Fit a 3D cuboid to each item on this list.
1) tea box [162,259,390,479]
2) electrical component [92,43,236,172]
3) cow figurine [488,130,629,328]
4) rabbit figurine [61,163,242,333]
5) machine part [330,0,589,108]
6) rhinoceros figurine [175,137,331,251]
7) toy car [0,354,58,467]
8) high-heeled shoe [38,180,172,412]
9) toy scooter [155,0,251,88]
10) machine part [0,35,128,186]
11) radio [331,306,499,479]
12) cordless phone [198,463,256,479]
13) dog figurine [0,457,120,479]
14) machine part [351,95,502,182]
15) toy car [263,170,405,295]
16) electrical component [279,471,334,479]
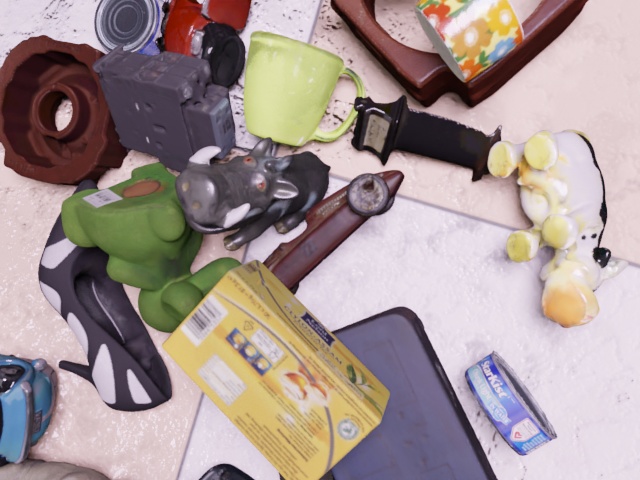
[{"bbox_3d":[-0.035,0.110,0.456,0.169,0.068,0.098,46,104,5],"label":"tea box"},{"bbox_3d":[-0.152,-0.130,0.553,0.134,0.114,0.058,17,53,18],"label":"electrical component"},{"bbox_3d":[0.215,-0.013,0.467,0.068,0.098,0.167,-16,85,58],"label":"cow figurine"},{"bbox_3d":[-0.152,0.023,0.550,0.159,0.121,0.170,16,129,34],"label":"rabbit figurine"},{"bbox_3d":[0.125,-0.240,0.493,0.201,0.087,0.201,-42,78,13],"label":"machine part"},{"bbox_3d":[-0.056,-0.042,0.492,0.112,0.190,0.073,-27,85,33],"label":"rhinoceros figurine"},{"bbox_3d":[-0.362,0.179,0.615,0.162,0.103,0.109,10,96,22],"label":"toy car"},{"bbox_3d":[-0.222,0.063,0.591,0.145,0.086,0.248,8,96,14],"label":"high-heeled shoe"},{"bbox_3d":[-0.130,-0.254,0.569,0.135,0.075,0.183,27,105,24],"label":"toy scooter"},{"bbox_3d":[-0.299,-0.147,0.630,0.180,0.056,0.179,0,90,16],"label":"machine part"},{"bbox_3d":[0.073,0.183,0.505,0.131,0.073,0.229,-28,83,13],"label":"radio"},{"bbox_3d":[-0.104,0.345,0.559,0.147,0.089,0.184,33,109,14],"label":"cordless phone"},{"bbox_3d":[-0.322,0.271,0.613,0.172,0.121,0.191,-28,60,-19],"label":"dog figurine"},{"bbox_3d":[0.098,-0.095,0.509,0.139,0.084,0.039,15,62,7],"label":"machine part"},{"bbox_3d":[-0.001,-0.002,0.521,0.202,0.089,0.053,-44,82,12],"label":"toy car"},{"bbox_3d":[-0.011,0.233,0.553,0.063,0.021,0.094,-10,85,15],"label":"electrical component"}]
